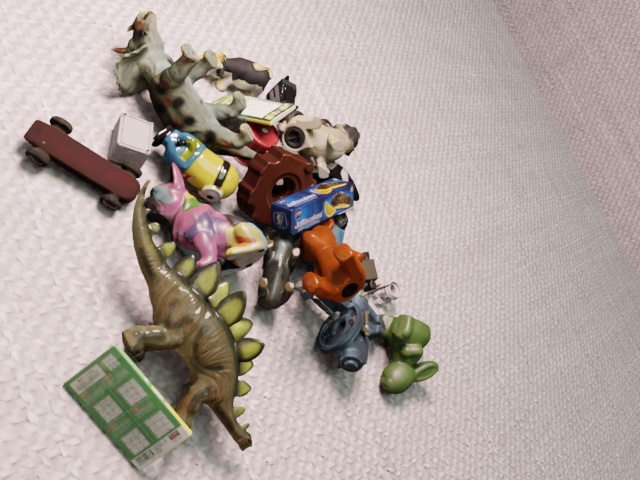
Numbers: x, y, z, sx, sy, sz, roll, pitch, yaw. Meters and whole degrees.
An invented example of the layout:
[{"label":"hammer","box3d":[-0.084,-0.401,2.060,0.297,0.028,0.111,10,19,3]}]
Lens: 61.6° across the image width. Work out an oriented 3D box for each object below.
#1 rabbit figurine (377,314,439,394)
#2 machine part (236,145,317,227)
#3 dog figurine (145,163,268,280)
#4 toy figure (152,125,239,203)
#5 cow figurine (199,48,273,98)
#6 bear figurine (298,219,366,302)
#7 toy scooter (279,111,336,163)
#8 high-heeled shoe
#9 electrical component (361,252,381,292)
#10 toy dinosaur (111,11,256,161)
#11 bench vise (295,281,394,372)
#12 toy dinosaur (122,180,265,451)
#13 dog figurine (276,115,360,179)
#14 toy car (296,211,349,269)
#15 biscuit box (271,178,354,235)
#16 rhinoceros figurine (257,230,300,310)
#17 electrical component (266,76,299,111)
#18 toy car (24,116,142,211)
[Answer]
[{"label":"rabbit figurine","box3d":[0.187,0.269,1.227,0.159,0.121,0.170,31,68,-35]},{"label":"machine part","box3d":[-0.088,-0.108,1.130,0.179,0.179,0.056,-1,29,-42]},{"label":"dog figurine","box3d":[-0.219,-0.041,1.007,0.191,0.108,0.219,-20,76,-21]},{"label":"toy figure","box3d":[-0.239,-0.150,1.050,0.180,0.089,0.082,46,2,-15]},{"label":"cow figurine","box3d":[-0.197,-0.388,1.235,0.167,0.098,0.068,14,65,-37]},{"label":"bear figurine","box3d":[0.007,0.027,1.056,0.131,0.120,0.196,41,12,-50]},{"label":"toy scooter","box3d":[-0.017,-0.244,1.333,0.184,0.075,0.135,-2,69,-47]},{"label":"high-heeled shoe","box3d":[-0.009,-0.118,1.270,0.248,0.086,0.145,30,55,-22]},{"label":"electrical component","box3d":[0.107,0.081,1.288,0.078,0.045,0.102,-12,71,-15]},{"label":"toy dinosaur","box3d":[-0.260,-0.261,1.082,0.404,0.192,0.131,59,26,-23]},{"label":"bench vise","box3d":[0.042,0.151,1.138,0.240,0.129,0.224,43,43,-21]},{"label":"toy dinosaur","box3d":[-0.215,0.137,0.876,0.198,0.105,0.471,-32,98,-23]},{"label":"dog figurine","box3d":[-0.001,-0.242,1.250,0.172,0.121,0.190,41,28,-7]},{"label":"toy car","box3d":[-0.002,-0.004,1.205,0.103,0.109,0.161,18,66,-7]},{"label":"biscuit box","box3d":[-0.012,-0.072,1.118,0.203,0.063,0.059,-28,128,-43]},{"label":"rhinoceros figurine","box3d":[-0.081,0.049,1.087,0.073,0.112,0.190,8,58,-3]},{"label":"electrical component","box3d":[-0.093,-0.359,1.326,0.047,0.075,0.119,13,62,-38]},{"label":"toy car","box3d":[-0.410,-0.132,0.936,0.202,0.053,0.089,33,65,-25]}]
